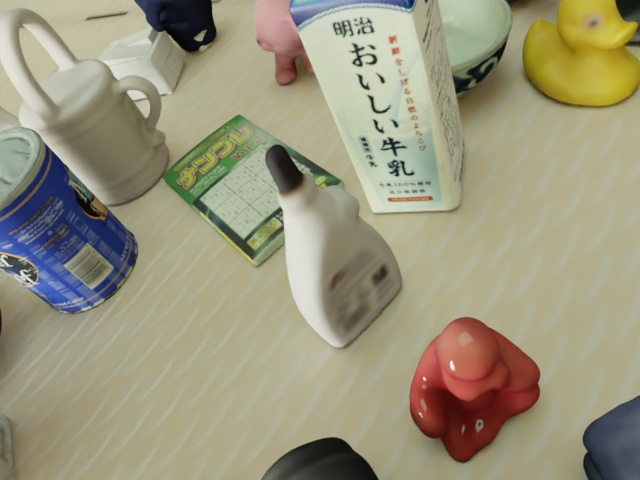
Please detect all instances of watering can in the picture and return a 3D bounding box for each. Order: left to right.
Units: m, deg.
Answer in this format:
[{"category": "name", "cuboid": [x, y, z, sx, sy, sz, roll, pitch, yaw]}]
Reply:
[{"category": "watering can", "cuboid": [-0.247, -0.128, 0.559, 0.173, 0.195, 0.100, -30, 49, -1]}]

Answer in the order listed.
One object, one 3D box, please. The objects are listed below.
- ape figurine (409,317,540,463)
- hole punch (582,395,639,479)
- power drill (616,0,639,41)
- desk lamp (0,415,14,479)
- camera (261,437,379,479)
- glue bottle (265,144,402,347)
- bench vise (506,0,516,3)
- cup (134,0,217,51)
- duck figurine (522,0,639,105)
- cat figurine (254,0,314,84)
[{"category": "ape figurine", "cuboid": [0.087, 0.077, 0.332, 0.077, 0.092, 0.076, -8, 52, 17]}, {"category": "hole punch", "cuboid": [0.184, 0.119, 0.260, 0.101, 0.091, 0.108, -24, 49, 4]}, {"category": "power drill", "cuboid": [0.267, -0.257, 0.438, 0.228, 0.209, 0.076, 20, 64, 33]}, {"category": "desk lamp", "cuboid": [-0.303, 0.126, 0.374, 0.203, 0.214, 0.117, -29, 49, 0]}, {"category": "camera", "cuboid": [0.031, 0.159, 0.285, 0.143, 0.101, 0.136, -33, 49, -4]}, {"category": "glue bottle", "cuboid": [0.003, 0.001, 0.370, 0.078, 0.174, 0.037, -43, 50, -13]}, {"category": "bench vise", "cuboid": [0.181, -0.362, 0.546, 0.121, 0.220, 0.206, -33, 49, -4]}, {"category": "cup", "cuboid": [-0.172, -0.277, 0.709, 0.091, 0.095, 0.118, -5, 53, 19]}, {"category": "duck figurine", "cuboid": [0.215, -0.169, 0.473, 0.077, 0.086, 0.104, -39, 50, -9]}, {"category": "cat figurine", "cuboid": [-0.035, -0.235, 0.606, 0.067, 0.118, 0.127, -13, 51, 13]}]
